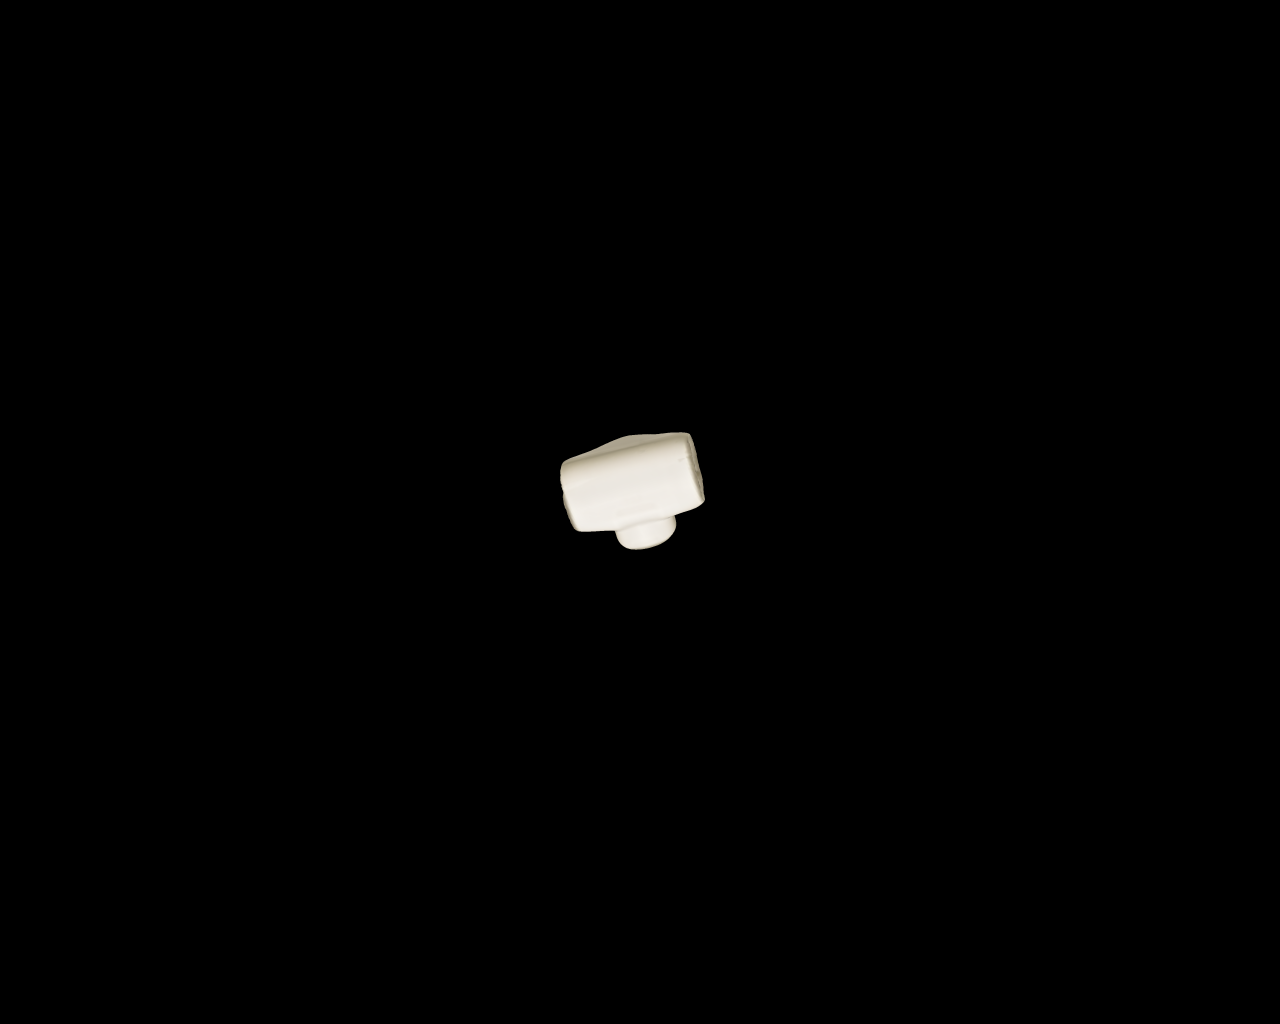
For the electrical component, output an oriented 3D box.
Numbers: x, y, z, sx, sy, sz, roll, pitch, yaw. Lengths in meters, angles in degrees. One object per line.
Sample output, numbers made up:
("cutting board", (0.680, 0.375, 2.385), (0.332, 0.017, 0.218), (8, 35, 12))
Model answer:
("electrical component", (0.001, -0.003, 0.650), (0.077, 0.079, 0.043), (-14, 26, 7))
